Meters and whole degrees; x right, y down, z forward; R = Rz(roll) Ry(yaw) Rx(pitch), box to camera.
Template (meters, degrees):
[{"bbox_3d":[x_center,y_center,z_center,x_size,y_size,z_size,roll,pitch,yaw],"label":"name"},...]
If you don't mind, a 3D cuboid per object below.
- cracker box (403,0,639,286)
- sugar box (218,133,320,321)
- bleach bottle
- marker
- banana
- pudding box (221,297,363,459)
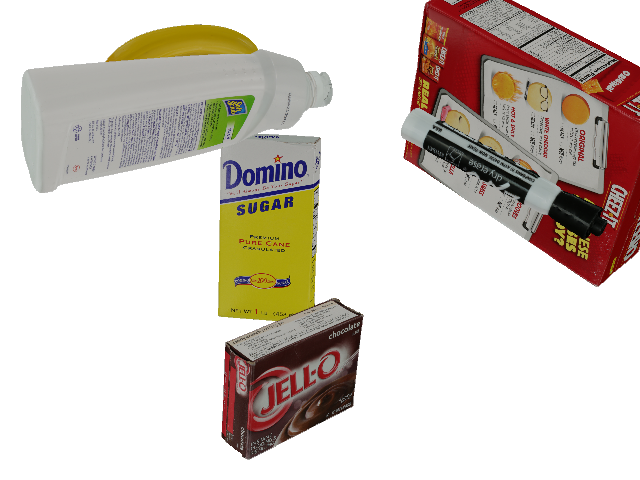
[{"bbox_3d":[0.174,-0.090,0.862,0.214,0.164,0.072,36,53,29],"label":"cracker box"},{"bbox_3d":[-0.050,-0.013,1.025,0.093,0.176,0.048,3,15,8],"label":"sugar box"},{"bbox_3d":[-0.111,-0.104,0.869,0.250,0.068,0.103,-10,-32,-23],"label":"bleach bottle"},{"bbox_3d":[0.097,-0.035,0.569,0.121,0.020,0.020,32,12,21],"label":"marker"},{"bbox_3d":[-0.138,-0.188,1.080,0.197,0.070,0.037,-9,-39,-31],"label":"banana"},{"bbox_3d":[-0.022,0.103,0.815,0.113,0.090,0.039,-22,40,-39],"label":"pudding box"}]
